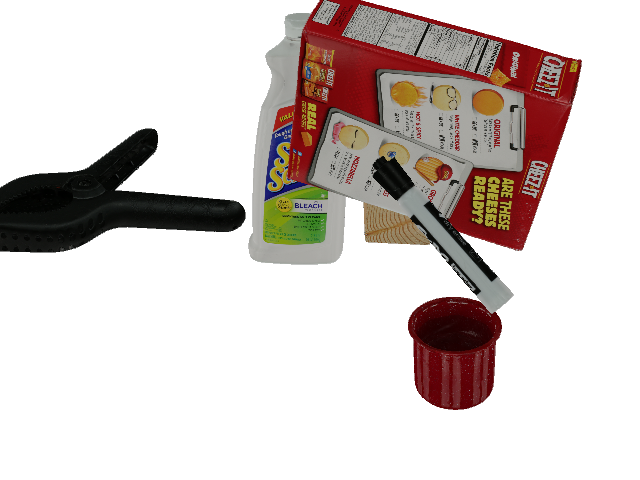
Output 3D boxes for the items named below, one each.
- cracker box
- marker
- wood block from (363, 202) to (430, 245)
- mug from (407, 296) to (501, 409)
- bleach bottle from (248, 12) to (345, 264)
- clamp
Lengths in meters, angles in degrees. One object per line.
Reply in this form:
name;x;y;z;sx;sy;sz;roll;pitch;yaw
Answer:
cracker box;0.087;-0.097;0.876;0.214;0.072;0.164;17;-42;9
marker;0.075;-0.006;0.674;0.020;0.121;0.020;-40;-6;-5
wood block;0.107;-0.082;1.490;0.091;0.090;0.206;3;28;0
mug;0.142;0.111;1.090;0.093;0.081;0.117;18;40;30
bleach bottle;-0.025;-0.100;1.064;0.102;0.251;0.068;2;27;6
clamp;-0.175;-0.027;0.835;0.209;0.036;0.165;-22;39;-35
